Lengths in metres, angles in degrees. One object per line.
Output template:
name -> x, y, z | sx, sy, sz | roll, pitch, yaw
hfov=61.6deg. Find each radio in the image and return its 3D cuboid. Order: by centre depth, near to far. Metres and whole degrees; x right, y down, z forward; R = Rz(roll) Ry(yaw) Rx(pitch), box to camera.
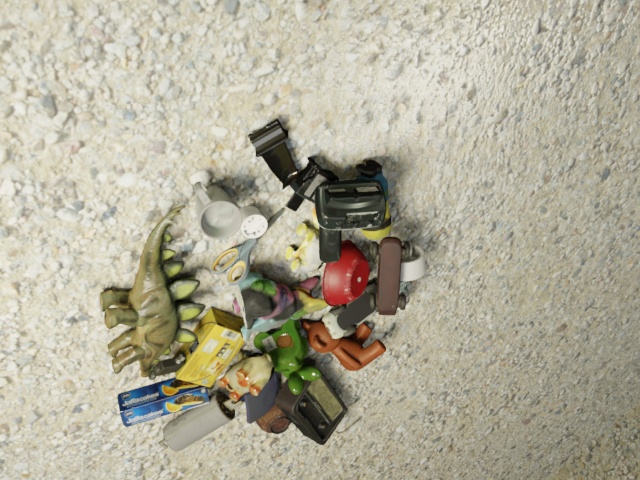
radio -> -0.022, 0.444, 1.448 | 0.131, 0.073, 0.229 | -52, 133, -25

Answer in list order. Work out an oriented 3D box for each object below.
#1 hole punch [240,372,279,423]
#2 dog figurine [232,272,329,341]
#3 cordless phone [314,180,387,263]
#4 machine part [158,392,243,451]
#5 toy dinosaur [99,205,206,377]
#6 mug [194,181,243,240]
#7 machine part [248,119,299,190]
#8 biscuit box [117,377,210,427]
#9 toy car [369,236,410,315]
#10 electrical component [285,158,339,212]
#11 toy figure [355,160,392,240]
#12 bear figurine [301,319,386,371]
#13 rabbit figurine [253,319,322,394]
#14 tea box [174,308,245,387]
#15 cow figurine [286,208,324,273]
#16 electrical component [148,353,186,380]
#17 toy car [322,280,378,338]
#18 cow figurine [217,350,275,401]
hole punch -> -0.157, 0.389, 1.370 | 0.116, 0.092, 0.142 | -15, 123, -21
dog figurine -> -0.084, 0.130, 1.215 | 0.219, 0.108, 0.191 | -15, 145, -23
cordless phone -> 0.063, -0.031, 1.120 | 0.147, 0.089, 0.184 | -4, 121, -10
machine part -> -0.299, 0.448, 1.328 | 0.243, 0.079, 0.079 | -32, 130, 10
toy dinosaur -> -0.343, 0.132, 1.102 | 0.198, 0.105, 0.470 | -12, 135, -28
mug -> -0.208, -0.067, 1.028 | 0.081, 0.107, 0.109 | -39, 126, 1
machine part -> -0.083, -0.168, 1.069 | 0.084, 0.039, 0.138 | -33, 128, -9
biscuit box -> -0.368, 0.373, 1.269 | 0.203, 0.063, 0.059 | -13, 124, -18
toy car -> 0.160, 0.084, 1.251 | 0.089, 0.053, 0.201 | -1, 115, 0
electrical component -> -0.025, -0.106, 1.131 | 0.074, 0.048, 0.119 | 31, 103, -37
toy figure -> 0.115, -0.082, 1.188 | 0.082, 0.089, 0.179 | -12, 128, -10
bear figurine -> 0.055, 0.247, 1.362 | 0.132, 0.120, 0.195 | -43, 124, 1
rabbit figurine -> -0.064, 0.293, 1.326 | 0.121, 0.159, 0.170 | -35, 145, -14
tea box -> -0.253, 0.249, 1.239 | 0.098, 0.068, 0.169 | 30, 106, -36
cow figurine -> -0.001, -0.003, 1.197 | 0.098, 0.068, 0.167 | 11, 119, -37
electrical component -> -0.334, 0.277, 1.180 | 0.094, 0.021, 0.063 | -42, 154, 31
toy car -> 0.093, 0.168, 1.325 | 0.202, 0.056, 0.073 | -32, 95, -34
cow figurine -> -0.170, 0.308, 1.254 | 0.085, 0.195, 0.127 | 52, 50, -3
